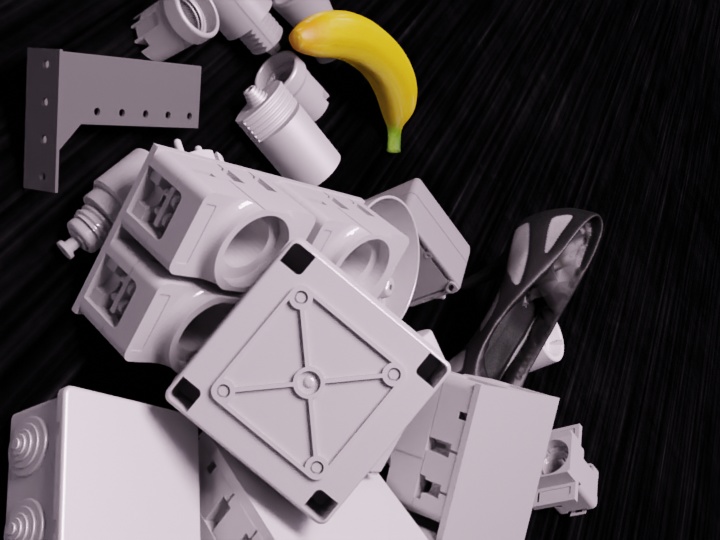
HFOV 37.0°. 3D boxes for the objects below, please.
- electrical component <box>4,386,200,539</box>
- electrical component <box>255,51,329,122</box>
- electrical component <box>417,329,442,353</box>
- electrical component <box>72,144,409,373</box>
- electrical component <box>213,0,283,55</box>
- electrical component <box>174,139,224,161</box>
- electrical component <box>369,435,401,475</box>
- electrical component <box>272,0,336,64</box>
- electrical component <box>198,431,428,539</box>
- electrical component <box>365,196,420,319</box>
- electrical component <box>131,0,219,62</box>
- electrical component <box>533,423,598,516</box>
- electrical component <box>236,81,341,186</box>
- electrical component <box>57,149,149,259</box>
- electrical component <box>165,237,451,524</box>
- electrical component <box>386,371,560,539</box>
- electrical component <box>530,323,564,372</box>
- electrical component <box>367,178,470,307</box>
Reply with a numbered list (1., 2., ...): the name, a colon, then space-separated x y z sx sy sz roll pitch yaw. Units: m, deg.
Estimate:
1. electrical component: -0.129 0.113 0.540 0.100 0.048 0.099 24 53 -48
2. electrical component: -0.050 -0.135 0.808 0.046 0.040 0.040 39 42 -45
3. electrical component: 0.049 0.082 0.826 0.040 0.040 0.078 -34 101 -57
4. electrical component: -0.060 0.003 0.638 0.060 0.105 0.186 39 17 33
5. electrical component: -0.087 -0.189 0.780 0.081 0.043 0.043 47 38 -30
6. electrical component: -0.099 -0.050 0.681 0.083 0.047 0.075 13 48 -52
7. electrical component: -0.011 0.081 0.653 0.096 0.062 0.061 21 99 -58
8. electrical component: -0.035 -0.199 0.866 0.065 0.044 0.044 53 35 -31
9. electrical component: -0.035 0.154 0.619 0.150 0.061 0.089 23 20 -48
10. electrical component: 0.000 0.000 0.772 0.099 0.064 0.099 27 60 -59
11. electrical component: -0.123 -0.162 0.710 0.040 0.046 0.040 32 47 -43
12. electrical component: 0.183 0.182 0.962 0.063 0.042 0.081 49 38 -30
13. electrical component: -0.055 -0.099 0.775 0.081 0.043 0.043 50 37 -27
14. electrical component: -0.138 -0.035 0.610 0.078 0.040 0.040 -43 111 -22
15. electrical component: -0.027 0.056 0.566 0.109 0.108 0.056 40 -1 -2
16. electrical component: 0.060 0.163 0.714 0.105 0.060 0.186 16 88 -51
17. electrical component: 0.154 0.065 0.981 0.055 0.047 0.055 32 47 -43
18. electrical component: 0.043 -0.017 0.853 0.096 0.062 0.061 51 37 -25
